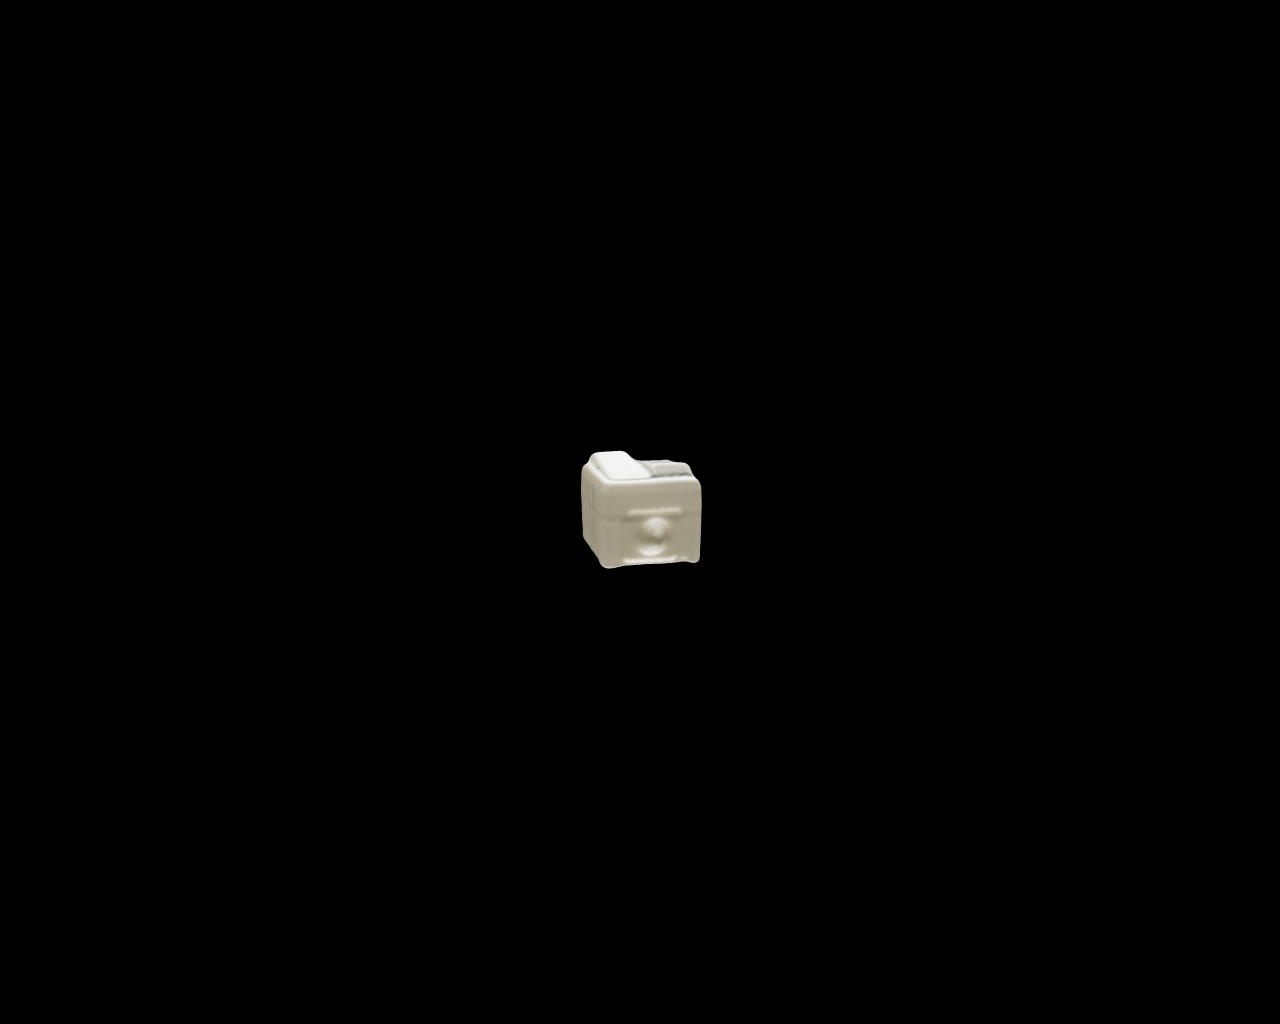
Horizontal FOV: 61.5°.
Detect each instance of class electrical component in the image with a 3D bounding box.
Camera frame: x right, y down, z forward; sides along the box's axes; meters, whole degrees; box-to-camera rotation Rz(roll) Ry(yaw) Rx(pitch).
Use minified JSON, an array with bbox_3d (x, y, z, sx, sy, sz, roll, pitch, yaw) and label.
[{"bbox_3d":[0.001,-0.003,0.650,0.062,0.061,0.096,-2,12,-11],"label":"electrical component"}]
